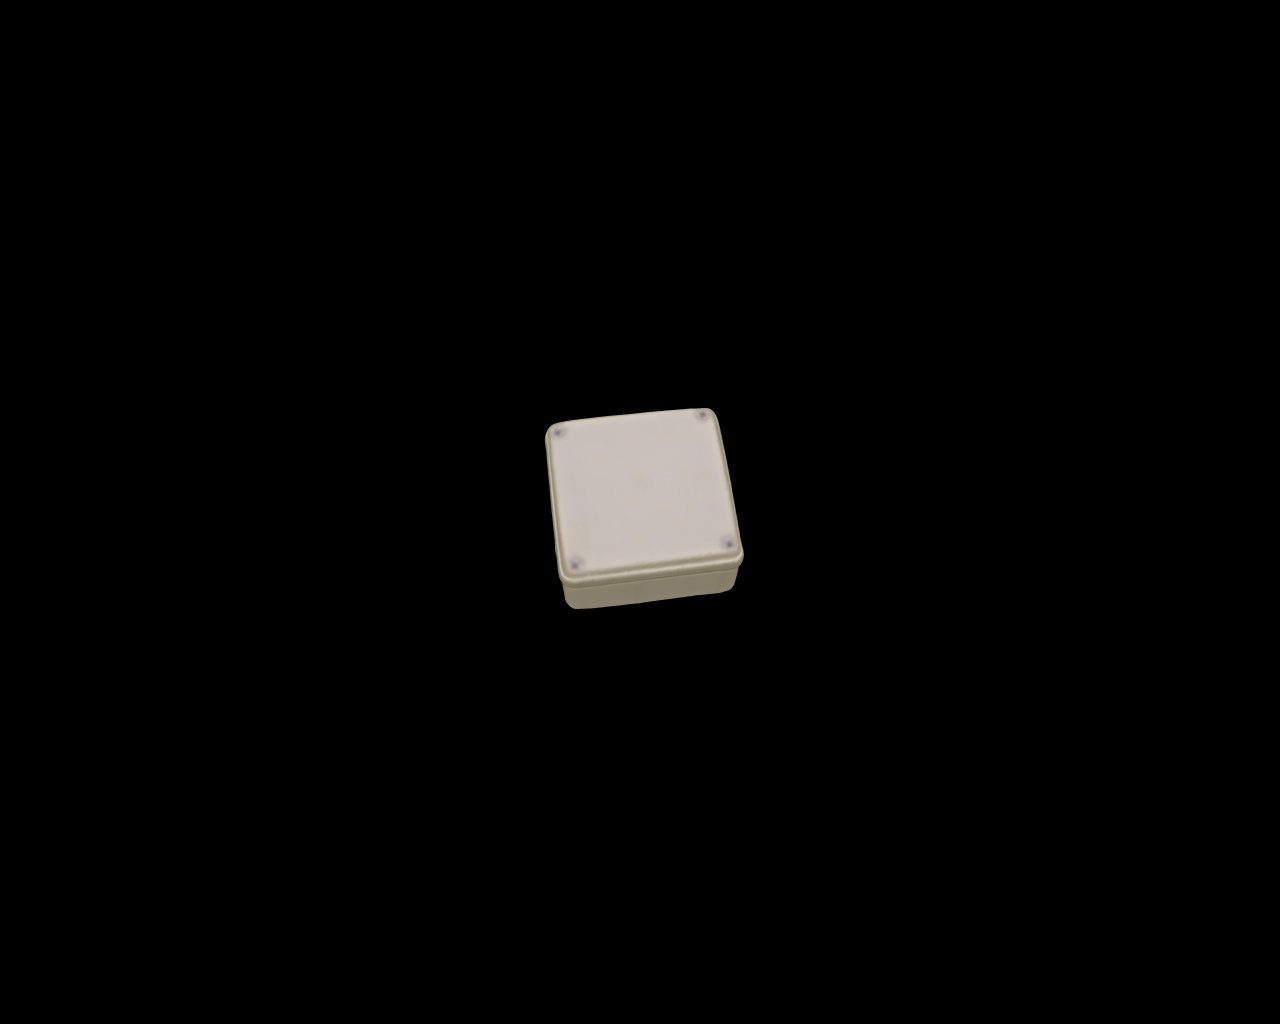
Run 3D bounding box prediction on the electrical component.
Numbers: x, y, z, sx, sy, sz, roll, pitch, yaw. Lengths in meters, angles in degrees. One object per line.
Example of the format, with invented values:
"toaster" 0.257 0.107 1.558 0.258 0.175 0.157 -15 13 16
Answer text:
"electrical component" 0.001 -0.003 0.650 0.109 0.109 0.056 -6 -27 -3
